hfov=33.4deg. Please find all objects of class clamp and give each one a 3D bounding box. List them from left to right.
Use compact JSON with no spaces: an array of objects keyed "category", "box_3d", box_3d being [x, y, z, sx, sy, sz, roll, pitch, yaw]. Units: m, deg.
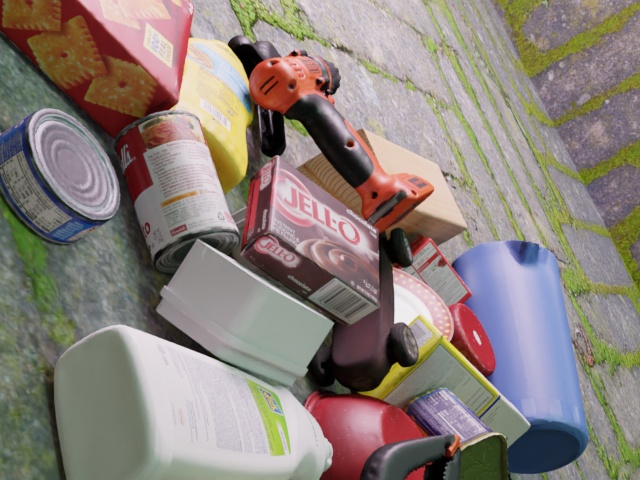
[{"category":"clamp","box_3d":[-0.052,-0.148,1.076,0.171,0.039,0.120,-51,130,-75]},{"category":"clamp","box_3d":[0.042,0.208,0.772,0.164,0.036,0.209,51,48,-18]}]

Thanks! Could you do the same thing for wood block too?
[{"category":"wood block","box_3d":[0.071,-0.042,1.161,0.205,0.090,0.091,13,51,-62]}]

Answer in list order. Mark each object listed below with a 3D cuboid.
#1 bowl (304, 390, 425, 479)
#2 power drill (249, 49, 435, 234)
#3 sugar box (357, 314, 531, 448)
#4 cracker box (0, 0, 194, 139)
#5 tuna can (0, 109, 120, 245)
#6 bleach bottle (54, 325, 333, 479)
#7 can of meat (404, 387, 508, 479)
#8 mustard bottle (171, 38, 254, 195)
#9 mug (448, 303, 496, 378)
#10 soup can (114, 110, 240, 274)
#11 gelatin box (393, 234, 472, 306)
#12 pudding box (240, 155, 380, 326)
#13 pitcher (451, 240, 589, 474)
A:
[{"category":"bowl","box_3d":[0.052,0.188,0.876,0.162,0.055,0.162,47,25,-31]},{"category":"power drill","box_3d":[0.024,-0.097,0.999,0.187,0.057,0.184,48,21,4]},{"category":"sugar box","box_3d":[0.116,0.154,1.004,0.176,0.093,0.048,45,3,-39]},{"category":"cracker box","box_3d":[-0.189,-0.201,0.800,0.213,0.072,0.164,47,25,-30]},{"category":"tuna can","box_3d":[-0.170,-0.042,0.694,0.086,0.034,0.086,47,25,-31]},{"category":"bleach bottle","box_3d":[-0.061,0.130,0.688,0.250,0.068,0.102,32,36,-55]},{"category":"can of meat","box_3d":[0.118,0.192,0.941,0.084,0.057,0.102,42,-32,52]},{"category":"mustard bottle","box_3d":[-0.100,-0.122,0.917,0.096,0.058,0.191,39,29,-23]},{"category":"mug","box_3d":[0.125,0.122,1.086,0.093,0.082,0.117,54,22,-16]},{"category":"soup can","box_3d":[-0.105,-0.035,0.786,0.068,0.069,0.102,16,49,-61]},{"category":"gelatin box","box_3d":[0.111,0.050,1.155,0.089,0.073,0.030,51,-9,-21]},{"category":"pudding box","box_3d":[-0.005,0.001,0.809,0.113,0.039,0.090,37,34,-27]},{"category":"pitcher","box_3d":[0.214,0.134,1.175,0.149,0.145,0.243,50,27,-41]}]
